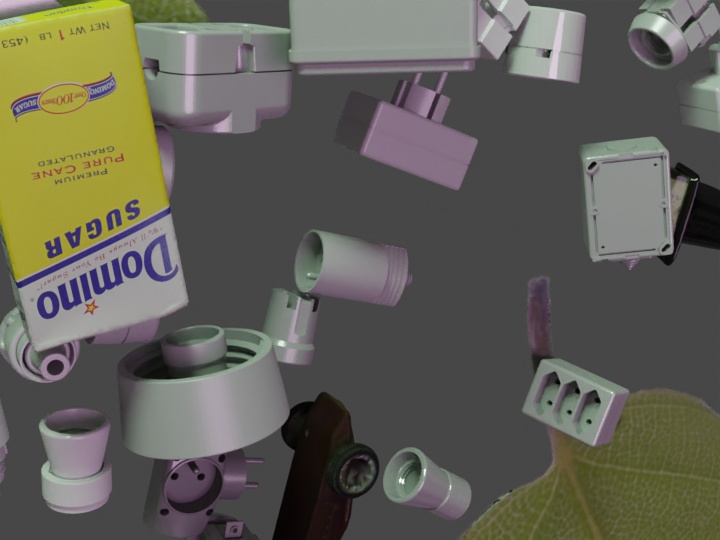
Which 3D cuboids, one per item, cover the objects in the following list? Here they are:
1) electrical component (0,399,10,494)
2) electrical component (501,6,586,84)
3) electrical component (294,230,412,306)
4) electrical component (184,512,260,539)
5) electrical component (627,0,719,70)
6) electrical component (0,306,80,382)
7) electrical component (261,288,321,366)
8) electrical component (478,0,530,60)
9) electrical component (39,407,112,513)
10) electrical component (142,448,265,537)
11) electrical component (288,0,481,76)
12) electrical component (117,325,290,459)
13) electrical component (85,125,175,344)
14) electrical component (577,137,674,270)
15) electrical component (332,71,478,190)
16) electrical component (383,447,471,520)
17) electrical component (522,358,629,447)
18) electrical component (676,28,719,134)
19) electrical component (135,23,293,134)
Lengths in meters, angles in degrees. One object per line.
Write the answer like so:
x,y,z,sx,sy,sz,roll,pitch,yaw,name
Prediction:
-0.237,0.107,0.664,0.040,0.040,0.078,-16,113,-22,electrical component
0.130,-0.158,0.756,0.055,0.055,0.047,2,102,-28,electrical component
0.000,0.000,0.747,0.081,0.043,0.043,10,102,-29,electrical component
-0.097,0.202,0.758,0.048,0.055,0.066,3,105,-28,electrical component
0.234,-0.183,0.805,0.055,0.048,0.066,-47,121,-15,electrical component
-0.192,0.048,0.654,0.048,0.062,0.048,-9,110,-25,electrical component
-0.048,0.039,0.739,0.040,0.040,0.046,10,96,-29,electrical component
0.076,-0.177,0.726,0.055,0.048,0.066,37,81,-36,electrical component
-0.183,0.122,0.694,0.045,0.045,0.055,-6,109,-26,electrical component
-0.104,0.139,0.740,0.079,0.044,0.077,7,103,-29,electrical component
0.016,-0.152,0.647,0.109,0.108,0.056,-1,107,3,electrical component
-0.102,0.070,0.684,0.108,0.108,0.060,-13,106,-23,electrical component
-0.160,-0.021,0.653,0.074,0.052,0.138,1,106,-27,electrical component
0.200,-0.049,0.816,0.062,0.061,0.096,-6,108,7,electrical component
0.037,-0.105,0.729,0.083,0.047,0.075,17,98,-30,electrical component
0.055,0.169,0.835,0.065,0.044,0.044,32,91,-36,electrical component
0.180,0.105,0.868,0.077,0.066,0.047,6,106,-59,electrical component
0.295,-0.159,0.843,0.083,0.047,0.075,-24,116,-18,electrical component
-0.087,-0.115,0.644,0.095,0.054,0.059,-14,114,-47,electrical component
